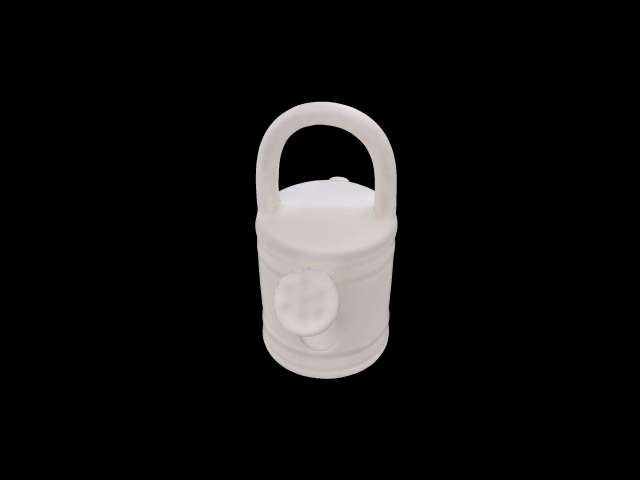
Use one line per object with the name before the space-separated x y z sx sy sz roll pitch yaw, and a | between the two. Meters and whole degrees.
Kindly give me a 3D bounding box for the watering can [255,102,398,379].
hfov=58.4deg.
watering can | 0.006 0.002 0.400 0.101 0.194 0.172 -8 36 -11
